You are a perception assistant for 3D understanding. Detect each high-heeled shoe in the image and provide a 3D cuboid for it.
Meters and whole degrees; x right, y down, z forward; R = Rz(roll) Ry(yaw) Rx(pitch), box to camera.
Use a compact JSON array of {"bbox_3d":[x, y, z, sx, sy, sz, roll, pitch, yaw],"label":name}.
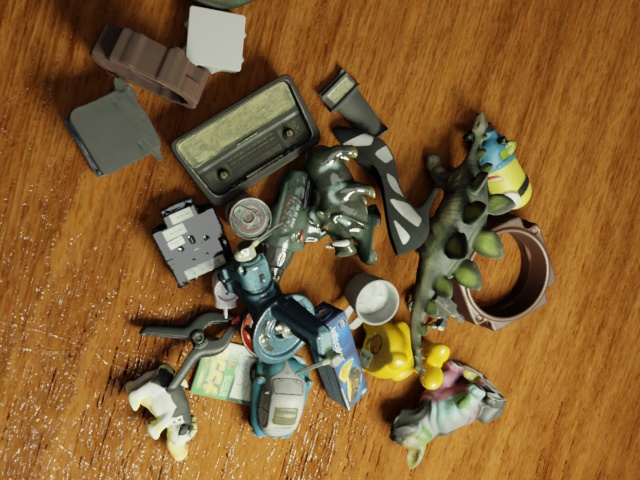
[{"bbox_3d":[0.092,-0.087,0.940,0.249,0.086,0.145,35,77,11],"label":"high-heeled shoe"}]

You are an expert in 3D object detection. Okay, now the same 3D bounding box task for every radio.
[{"bbox_3d":[-0.122,-0.164,0.906,0.230,0.073,0.131,-33,105,-7],"label":"radio"}]

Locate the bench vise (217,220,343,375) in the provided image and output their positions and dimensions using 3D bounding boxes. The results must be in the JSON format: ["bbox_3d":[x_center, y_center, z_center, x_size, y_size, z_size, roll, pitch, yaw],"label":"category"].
[{"bbox_3d":[-0.055,0.110,0.823,0.129,0.241,0.223,-22,123,-34],"label":"bench vise"}]

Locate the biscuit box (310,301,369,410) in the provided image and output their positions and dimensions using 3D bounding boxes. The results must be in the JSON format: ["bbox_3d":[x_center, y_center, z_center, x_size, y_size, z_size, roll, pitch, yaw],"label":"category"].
[{"bbox_3d":[0.029,0.211,0.978,0.059,0.063,0.202,-35,124,-29],"label":"biscuit box"}]

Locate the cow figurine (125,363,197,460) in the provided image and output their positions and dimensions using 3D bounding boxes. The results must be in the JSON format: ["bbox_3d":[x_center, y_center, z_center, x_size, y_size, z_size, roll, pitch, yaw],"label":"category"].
[{"bbox_3d":[-0.262,0.302,0.950,0.098,0.068,0.167,-33,106,-14],"label":"cow figurine"}]

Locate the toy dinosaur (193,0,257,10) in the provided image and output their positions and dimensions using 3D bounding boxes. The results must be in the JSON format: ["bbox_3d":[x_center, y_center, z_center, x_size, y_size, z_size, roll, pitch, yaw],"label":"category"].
[{"bbox_3d":[-0.178,-0.434,0.832,0.405,0.131,0.192,20,106,-21],"label":"toy dinosaur"}]

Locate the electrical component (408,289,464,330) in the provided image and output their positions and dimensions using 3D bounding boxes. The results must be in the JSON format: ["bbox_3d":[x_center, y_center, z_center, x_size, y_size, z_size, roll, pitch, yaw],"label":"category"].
[{"bbox_3d":[0.221,0.135,1.049,0.102,0.078,0.045,44,62,-22],"label":"electrical component"}]

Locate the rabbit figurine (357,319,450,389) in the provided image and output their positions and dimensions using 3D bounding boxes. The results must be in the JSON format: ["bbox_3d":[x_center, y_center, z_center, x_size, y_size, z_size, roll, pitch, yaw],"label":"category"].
[{"bbox_3d":[0.174,0.212,1.018,0.173,0.162,0.122,21,81,-34],"label":"rabbit figurine"}]

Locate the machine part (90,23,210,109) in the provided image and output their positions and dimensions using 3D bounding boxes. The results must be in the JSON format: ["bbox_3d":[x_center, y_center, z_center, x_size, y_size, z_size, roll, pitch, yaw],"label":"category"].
[{"bbox_3d":[-0.254,-0.259,0.810,0.179,0.179,0.056,22,89,-17],"label":"machine part"}]

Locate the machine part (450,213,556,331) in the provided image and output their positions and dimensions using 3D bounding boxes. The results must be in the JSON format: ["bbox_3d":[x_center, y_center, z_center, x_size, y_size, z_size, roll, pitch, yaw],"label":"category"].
[{"bbox_3d":[0.349,0.061,1.059,0.201,0.087,0.201,-26,106,-10],"label":"machine part"}]

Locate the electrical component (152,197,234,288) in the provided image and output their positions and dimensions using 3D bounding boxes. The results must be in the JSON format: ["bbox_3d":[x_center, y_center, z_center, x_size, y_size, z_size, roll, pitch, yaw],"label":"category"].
[{"bbox_3d":[-0.218,-0.002,0.916,0.115,0.058,0.134,-24,104,-12],"label":"electrical component"}]

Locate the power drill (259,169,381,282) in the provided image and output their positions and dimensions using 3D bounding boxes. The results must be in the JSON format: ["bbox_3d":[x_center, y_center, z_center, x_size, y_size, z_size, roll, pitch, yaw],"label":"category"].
[{"bbox_3d":[-0.002,-0.003,0.962,0.207,0.086,0.232,8,90,-9],"label":"power drill"}]

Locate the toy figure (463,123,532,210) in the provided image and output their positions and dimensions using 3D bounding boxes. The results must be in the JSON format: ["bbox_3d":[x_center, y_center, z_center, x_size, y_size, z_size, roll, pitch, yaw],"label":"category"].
[{"bbox_3d":[0.345,-0.139,1.030,0.089,0.082,0.180,-30,102,-10],"label":"toy figure"}]

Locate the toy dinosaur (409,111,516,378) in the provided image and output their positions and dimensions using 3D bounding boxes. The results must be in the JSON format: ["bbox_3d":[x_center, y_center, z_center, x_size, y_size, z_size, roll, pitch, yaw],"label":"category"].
[{"bbox_3d":[0.225,-0.001,0.952,0.105,0.199,0.471,16,93,-26],"label":"toy dinosaur"}]

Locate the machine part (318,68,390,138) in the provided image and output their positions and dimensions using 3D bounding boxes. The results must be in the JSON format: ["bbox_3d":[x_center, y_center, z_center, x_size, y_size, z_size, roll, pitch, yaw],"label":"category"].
[{"bbox_3d":[0.065,-0.233,0.964,0.139,0.039,0.084,42,79,-15],"label":"machine part"}]

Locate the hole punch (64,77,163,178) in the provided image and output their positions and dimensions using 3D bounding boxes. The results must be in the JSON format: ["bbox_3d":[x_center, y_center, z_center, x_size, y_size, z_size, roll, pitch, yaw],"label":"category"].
[{"bbox_3d":[-0.330,-0.168,0.854,0.116,0.092,0.142,-35,107,-29],"label":"hole punch"}]

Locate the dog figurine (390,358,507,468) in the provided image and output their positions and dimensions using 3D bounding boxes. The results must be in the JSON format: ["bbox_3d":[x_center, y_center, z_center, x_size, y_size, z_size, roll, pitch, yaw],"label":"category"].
[{"bbox_3d":[0.242,0.351,1.066,0.191,0.109,0.219,31,104,-39],"label":"dog figurine"}]

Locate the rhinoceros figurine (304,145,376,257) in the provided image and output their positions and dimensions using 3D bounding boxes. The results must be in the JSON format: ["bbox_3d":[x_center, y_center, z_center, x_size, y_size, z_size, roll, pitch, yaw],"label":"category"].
[{"bbox_3d":[0.030,-0.067,0.891,0.112,0.073,0.190,-17,92,-15],"label":"rhinoceros figurine"}]

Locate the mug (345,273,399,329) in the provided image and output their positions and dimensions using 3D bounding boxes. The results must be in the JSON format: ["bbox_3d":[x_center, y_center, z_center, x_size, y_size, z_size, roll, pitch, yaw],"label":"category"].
[{"bbox_3d":[0.081,0.111,0.985,0.081,0.107,0.109,34,91,-17],"label":"mug"}]

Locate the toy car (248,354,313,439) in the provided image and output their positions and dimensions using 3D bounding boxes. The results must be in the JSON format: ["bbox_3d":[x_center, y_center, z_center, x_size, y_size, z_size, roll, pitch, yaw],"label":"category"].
[{"bbox_3d":[-0.073,0.288,0.960,0.109,0.103,0.161,10,92,-15],"label":"toy car"}]
